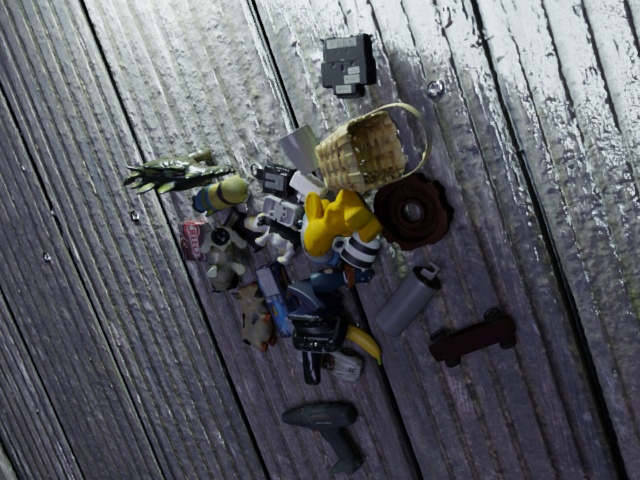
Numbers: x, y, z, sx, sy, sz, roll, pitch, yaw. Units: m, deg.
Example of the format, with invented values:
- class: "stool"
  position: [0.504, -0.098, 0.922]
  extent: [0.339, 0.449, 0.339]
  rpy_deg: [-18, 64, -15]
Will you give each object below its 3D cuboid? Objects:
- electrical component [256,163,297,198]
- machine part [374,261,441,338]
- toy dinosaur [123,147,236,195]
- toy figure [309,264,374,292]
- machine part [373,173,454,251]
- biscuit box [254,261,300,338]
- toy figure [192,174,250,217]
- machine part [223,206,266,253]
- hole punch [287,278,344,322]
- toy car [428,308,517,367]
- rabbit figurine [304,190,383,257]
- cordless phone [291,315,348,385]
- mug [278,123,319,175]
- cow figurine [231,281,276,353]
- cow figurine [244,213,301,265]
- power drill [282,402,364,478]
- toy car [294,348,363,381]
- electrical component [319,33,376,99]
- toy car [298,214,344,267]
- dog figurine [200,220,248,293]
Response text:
- class: "electrical component"
  position: [-0.119, -0.156, 1.356]
  extent: [0.119, 0.048, 0.074]
  rpy_deg: [19, 113, 20]
- class: "machine part"
  position: [0.204, 0.145, 1.257]
  extent: [0.079, 0.079, 0.243]
  rpy_deg: [40, 119, 12]
- class: "toy dinosaur"
  position: [-0.370, -0.171, 1.402]
  extent: [0.472, 0.198, 0.105]
  rpy_deg: [-4, 107, 32]
- class: "toy figure"
  position: [0.053, 0.090, 1.314]
  extent: [0.154, 0.064, 0.058]
  rpy_deg: [-11, 67, -4]
- class: "machine part"
  position: [0.208, -0.064, 1.200]
  extent: [0.180, 0.056, 0.179]
  rpy_deg: [9, 110, 28]
- class: "biscuit box"
  position: [-0.103, 0.159, 1.439]
  extent: [0.059, 0.063, 0.202]
  rpy_deg: [-19, 97, 31]
- class: "toy figure"
  position: [-0.267, -0.113, 1.426]
  extent: [0.180, 0.089, 0.082]
  rpy_deg: [-13, 104, 29]
- class: "machine part"
  position: [-0.202, -0.022, 1.452]
  extent: [0.139, 0.039, 0.084]
  rpy_deg: [39, 112, 15]
- class: "hole punch"
  position: [-0.014, 0.150, 1.351]
  extent: [0.116, 0.142, 0.092]
  rpy_deg: [2, 97, 35]
- class: "toy car"
  position: [0.344, 0.222, 1.218]
  extent: [0.202, 0.053, 0.089]
  rpy_deg: [-29, 101, 29]
- class: "rabbit figurine"
  position: [0.027, -0.042, 1.201]
  extent: [0.173, 0.121, 0.162]
  rpy_deg: [-43, 64, 12]
- class: "cordless phone"
  position: [0.002, 0.282, 1.360]
  extent: [0.147, 0.088, 0.184]
  rpy_deg: [-3, 94, 32]
- class: "mug"
  position: [-0.047, -0.208, 1.284]
  extent: [0.110, 0.081, 0.107]
  rpy_deg: [-19, 104, 52]
- class: "cow figurine"
  position: [-0.181, 0.203, 1.488]
  extent: [0.127, 0.085, 0.194]
  rpy_deg: [14, 113, 18]
- class: "cow figurine"
  position: [-0.117, -0.023, 1.385]
  extent: [0.167, 0.068, 0.098]
  rpy_deg: [39, 115, 9]
- class: "power drill"
  position: [0.020, 0.548, 1.495]
  extent: [0.232, 0.086, 0.207]
  rpy_deg: [-25, 85, 30]
- class: "toy car"
  position: [0.019, 0.312, 1.425]
  extent: [0.202, 0.056, 0.073]
  rpy_deg: [15, 113, 24]
- class: "electrical component"
  position: [0.061, -0.378, 1.178]
  extent: [0.115, 0.058, 0.134]
  rpy_deg: [7, 109, 29]
- class: "toy car"
  position: [-0.003, -0.004, 1.309]
  extent: [0.109, 0.103, 0.161]
  rpy_deg: [3, 106, 29]
- class: "dog figurine"
  position: [-0.271, 0.049, 1.465]
  extent: [0.190, 0.121, 0.172]
  rpy_deg: [139, 134, -69]
